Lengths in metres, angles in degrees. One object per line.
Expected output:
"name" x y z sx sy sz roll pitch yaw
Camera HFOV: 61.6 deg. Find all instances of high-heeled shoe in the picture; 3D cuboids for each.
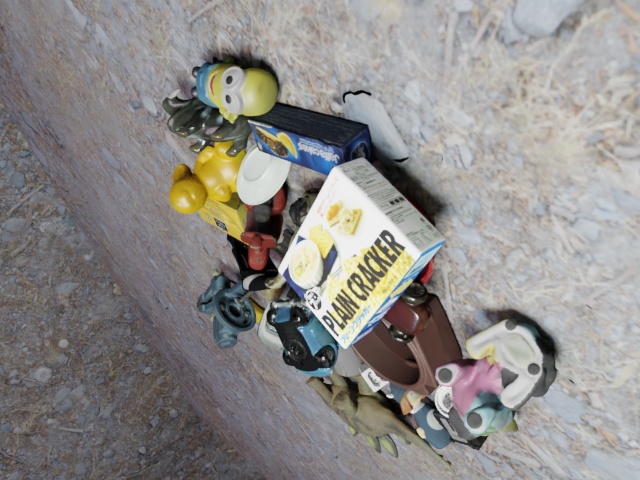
"high-heeled shoe" -0.141 0.022 1.118 0.249 0.086 0.145 -169 68 -67

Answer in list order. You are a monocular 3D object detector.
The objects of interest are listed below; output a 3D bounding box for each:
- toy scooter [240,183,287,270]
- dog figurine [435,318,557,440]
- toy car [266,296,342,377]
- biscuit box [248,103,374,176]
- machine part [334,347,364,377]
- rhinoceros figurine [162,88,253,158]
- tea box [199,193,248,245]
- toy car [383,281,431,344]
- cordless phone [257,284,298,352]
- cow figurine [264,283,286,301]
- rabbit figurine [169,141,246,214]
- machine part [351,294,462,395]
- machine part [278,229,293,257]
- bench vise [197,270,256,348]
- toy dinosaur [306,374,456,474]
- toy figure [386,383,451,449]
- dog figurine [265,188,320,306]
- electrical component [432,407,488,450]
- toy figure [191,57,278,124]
"toy scooter" -0.100 -0.037 0.930 0.075 0.183 0.135 7 -179 -1
"dog figurine" 0.261 0.217 0.783 0.109 0.191 0.219 53 -173 35
"toy car" -0.019 0.161 0.972 0.109 0.103 0.161 -13 109 42
"biscuit box" -0.016 -0.147 0.793 0.203 0.063 0.059 25 144 40
"machine part" 0.045 0.195 1.086 0.079 0.079 0.242 23 140 42
"rhinoceros figurine" -0.203 -0.213 0.944 0.191 0.112 0.073 18 167 27
"tea box" -0.192 -0.070 1.134 0.170 0.068 0.098 25 143 38
"toy car" 0.078 0.072 0.803 0.202 0.053 0.089 32 130 34
"cordless phone" -0.032 0.146 1.094 0.146 0.089 0.184 26 113 -13
"cow figurine" -0.062 0.173 1.213 0.194 0.085 0.127 58 156 -10
"rabbit figurine" -0.219 -0.114 1.013 0.163 0.173 0.121 6 133 47
"machine part" 0.126 0.158 0.922 0.201 0.087 0.201 6 127 53
"machine part" -0.048 0.042 1.089 0.084 0.039 0.138 33 146 20
"bench vise" -0.203 0.137 1.318 0.128 0.224 0.240 31 124 -29
"toy dinosaur" 0.109 0.383 1.200 0.198 0.105 0.472 53 162 -20
"toy figure" 0.196 0.331 1.047 0.154 0.064 0.058 50 116 11
"dog figurine" 0.001 -0.001 0.934 0.121 0.172 0.190 22 108 8
"electrical component" 0.247 0.313 0.969 0.075 0.048 0.119 -4 121 56
"toy figure" -0.138 -0.242 0.844 0.180 0.089 0.082 28 140 50
